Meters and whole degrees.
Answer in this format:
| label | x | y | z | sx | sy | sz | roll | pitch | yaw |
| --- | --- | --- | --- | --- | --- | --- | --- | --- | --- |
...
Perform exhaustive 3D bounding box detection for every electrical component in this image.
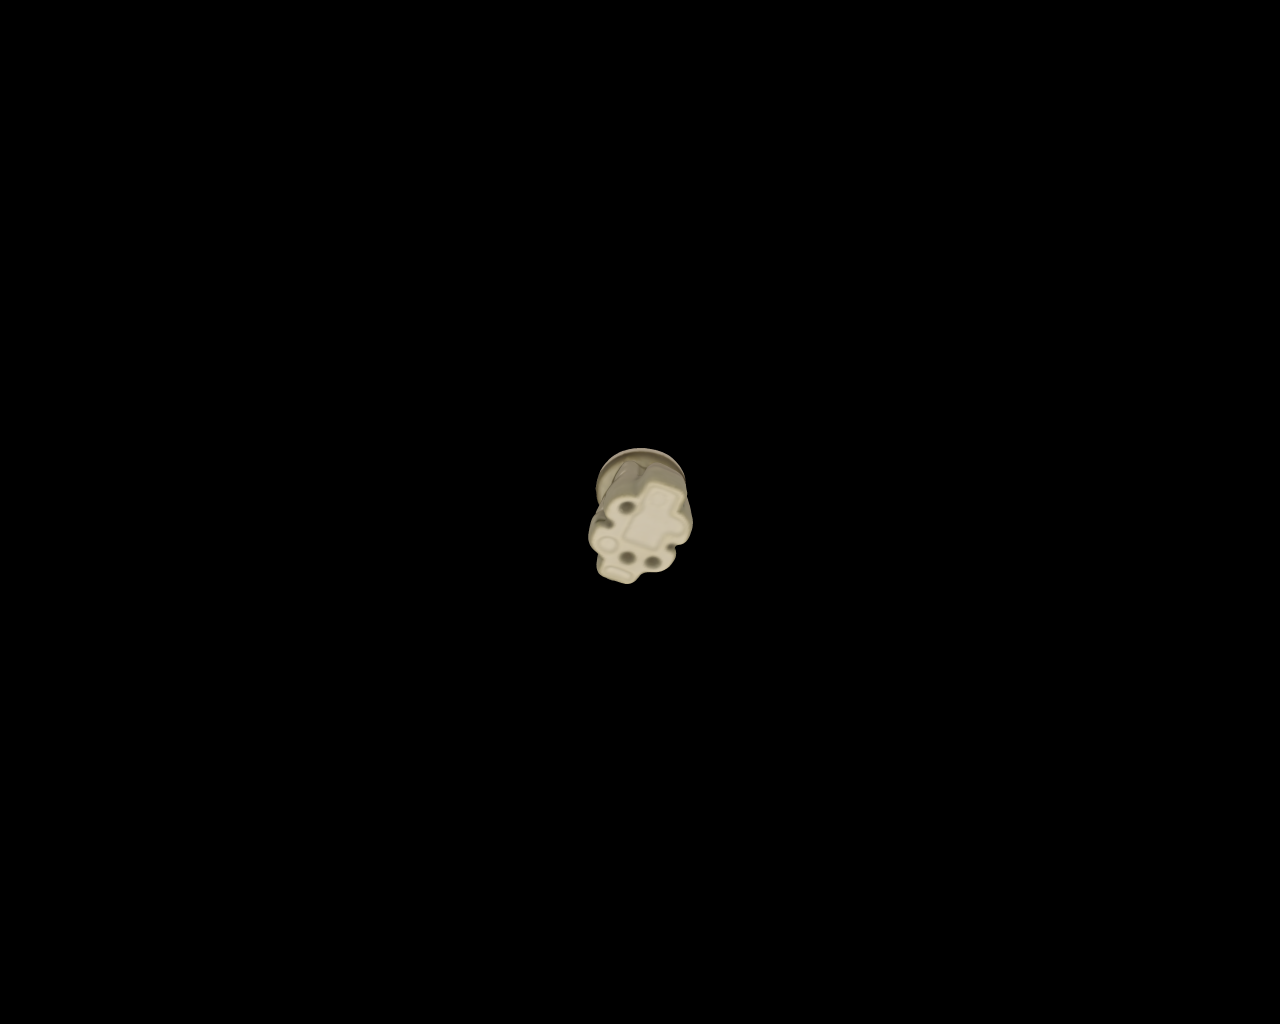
| label | x | y | z | sx | sy | sz | roll | pitch | yaw |
| --- | --- | --- | --- | --- | --- | --- | --- | --- | --- |
| electrical component | 0.001 | -0.003 | 0.650 | 0.058 | 0.078 | 0.057 | 21 | 32 | -14 |
